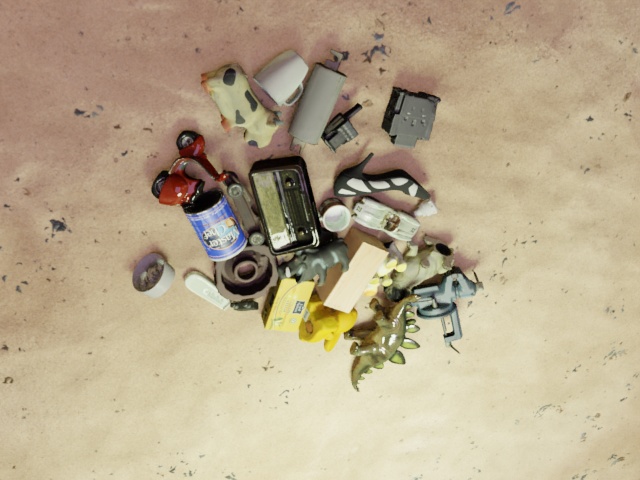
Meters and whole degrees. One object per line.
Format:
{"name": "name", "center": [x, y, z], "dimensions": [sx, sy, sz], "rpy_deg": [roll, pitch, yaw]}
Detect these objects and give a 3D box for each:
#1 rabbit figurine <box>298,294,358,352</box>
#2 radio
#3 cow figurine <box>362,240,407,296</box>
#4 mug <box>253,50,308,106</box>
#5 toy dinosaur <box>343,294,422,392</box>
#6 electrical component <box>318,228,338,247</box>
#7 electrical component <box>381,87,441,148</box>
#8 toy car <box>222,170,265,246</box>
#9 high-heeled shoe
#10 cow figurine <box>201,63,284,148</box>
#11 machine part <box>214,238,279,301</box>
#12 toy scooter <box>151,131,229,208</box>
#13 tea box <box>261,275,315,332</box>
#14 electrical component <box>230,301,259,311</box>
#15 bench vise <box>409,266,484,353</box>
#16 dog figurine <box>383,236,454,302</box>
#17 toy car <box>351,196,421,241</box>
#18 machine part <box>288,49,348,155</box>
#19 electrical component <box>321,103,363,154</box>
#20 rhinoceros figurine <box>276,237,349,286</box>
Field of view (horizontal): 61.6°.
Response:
{"name": "rabbit figurine", "center": [0.032, 0.239, 1.513], "dimensions": [0.173, 0.122, 0.162], "rpy_deg": [-9, 129, -37]}
{"name": "radio", "center": [-0.079, -0.082, 1.290], "dimensions": [0.131, 0.073, 0.229], "rpy_deg": [-9, 118, 8]}
{"name": "cow figurine", "center": [0.161, 0.078, 1.483], "dimensions": [0.068, 0.098, 0.167], "rpy_deg": [15, 132, -31]}
{"name": "mug", "center": [-0.072, -0.349, 1.167], "dimensions": [0.107, 0.081, 0.109], "rpy_deg": [-44, 132, 6]}
{"name": "toy dinosaur", "center": [0.176, 0.308, 1.583], "dimensions": [0.198, 0.105, 0.471], "rpy_deg": [19, 129, -20]}
{"name": "electrical component", "center": [-0.002, -0.003, 1.402], "dimensions": [0.102, 0.045, 0.078], "rpy_deg": [14, 112, -24]}
{"name": "electrical component", "center": [0.217, -0.292, 1.301], "dimensions": [0.115, 0.058, 0.134], "rpy_deg": [4, 117, -17]}
{"name": "toy car", "center": [-0.180, -0.078, 1.280], "dimensions": [0.053, 0.089, 0.201], "rpy_deg": [-22, 121, -4]}
{"name": "high-heeled shoe", "center": [0.159, -0.122, 1.368], "dimensions": [0.248, 0.086, 0.145], "rpy_deg": [29, 110, -24]}
{"name": "cow figurine", "center": [-0.161, -0.288, 1.168], "dimensions": [0.127, 0.086, 0.194], "rpy_deg": [-22, 122, 7]}
{"name": "machine part", "center": [-0.191, 0.073, 1.381], "dimensions": [0.179, 0.056, 0.179], "rpy_deg": [-8, 120, -14]}
{"name": "toy scooter", "center": [-0.285, -0.140, 1.202], "dimensions": [0.135, 0.075, 0.183], "rpy_deg": [31, 102, -3]}
{"name": "tea box", "center": [-0.089, 0.161, 1.455], "dimensions": [0.098, 0.068, 0.169], "rpy_deg": [9, 115, -21]}
{"name": "electrical component", "center": [-0.200, 0.177, 1.435], "dimensions": [0.063, 0.021, 0.094], "rpy_deg": [-7, 167, 13]}
{"name": "bench vise", "center": [0.381, 0.203, 1.583], "dimensions": [0.224, 0.129, 0.240], "rpy_deg": [-15, 104, 0]}
{"name": "dog figurine", "center": [0.283, 0.094, 1.530], "dimensions": [0.172, 0.121, 0.190], "rpy_deg": [3, 136, -23]}
{"name": "toy car", "center": [0.175, -0.056, 1.422], "dimensions": [0.201, 0.056, 0.073], "rpy_deg": [20, 111, -26]}
{"name": "machine part", "center": [-0.007, -0.305, 1.211], "dimensions": [0.079, 0.079, 0.243], "rpy_deg": [16, 112, -25]}
{"name": "electrical component", "center": [0.056, -0.264, 1.258], "dimensions": [0.119, 0.075, 0.047], "rpy_deg": [-39, 122, 3]}
{"name": "rhinoceros figurine", "center": [-0.016, 0.057, 1.365], "dimensions": [0.190, 0.073, 0.111], "rpy_deg": [-22, 129, -3]}
